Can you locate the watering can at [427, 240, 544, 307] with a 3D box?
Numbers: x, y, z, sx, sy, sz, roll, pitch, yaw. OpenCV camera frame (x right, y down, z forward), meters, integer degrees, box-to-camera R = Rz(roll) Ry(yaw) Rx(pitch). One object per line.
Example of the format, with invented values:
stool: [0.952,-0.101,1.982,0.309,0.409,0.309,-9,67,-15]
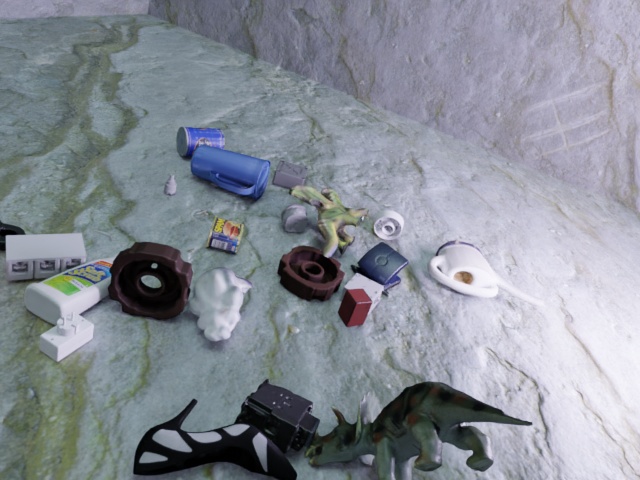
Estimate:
watering can: [0.483,0.106,1.558,0.347,0.102,0.229,14,29,-6]

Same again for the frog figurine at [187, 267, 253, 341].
frog figurine: [-0.229,0.141,1.116,0.137,0.120,0.163,-8,32,21]

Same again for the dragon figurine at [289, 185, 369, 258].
dragon figurine: [0.005,-0.078,1.541,0.244,0.120,0.415,33,23,10]
